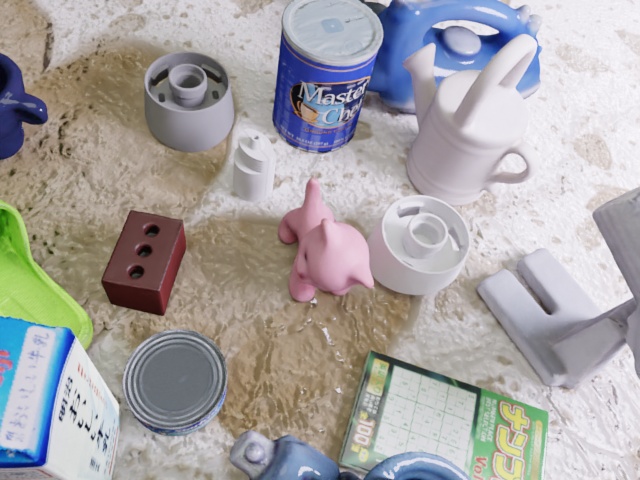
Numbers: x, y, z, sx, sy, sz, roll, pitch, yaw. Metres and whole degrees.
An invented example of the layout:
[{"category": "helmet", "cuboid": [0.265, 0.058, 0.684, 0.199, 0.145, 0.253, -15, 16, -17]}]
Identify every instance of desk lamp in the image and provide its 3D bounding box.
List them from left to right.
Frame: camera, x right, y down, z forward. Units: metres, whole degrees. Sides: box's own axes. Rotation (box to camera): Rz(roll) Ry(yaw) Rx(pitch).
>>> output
[{"category": "desk lamp", "cuboid": [0.262, 0.060, 0.489, 0.118, 0.213, 0.203, -26, 67, -22]}]

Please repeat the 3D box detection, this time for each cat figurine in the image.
[{"category": "cat figurine", "cuboid": [0.005, 0.002, 0.534, 0.067, 0.118, 0.127, -8, 62, -14]}]

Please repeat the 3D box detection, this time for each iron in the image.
[{"category": "iron", "cuboid": [0.176, -0.239, 0.691, 0.258, 0.141, 0.118, -2, 60, -11]}]

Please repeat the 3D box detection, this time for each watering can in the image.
[{"category": "watering can", "cuboid": [0.155, -0.132, 0.594, 0.172, 0.194, 0.101, 25, 59, 5]}]

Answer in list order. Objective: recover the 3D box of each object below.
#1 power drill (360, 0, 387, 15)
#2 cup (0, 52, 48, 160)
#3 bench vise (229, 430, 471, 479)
[{"category": "power drill", "cuboid": [0.070, -0.347, 0.697, 0.230, 0.208, 0.075, 0, 60, -10]}, {"category": "cup", "cuboid": [-0.317, -0.121, 0.564, 0.117, 0.095, 0.092, 16, 59, 0]}, {"category": "bench vise", "cuboid": [0.035, 0.191, 0.369, 0.207, 0.220, 0.121, 12, 59, -3]}]
